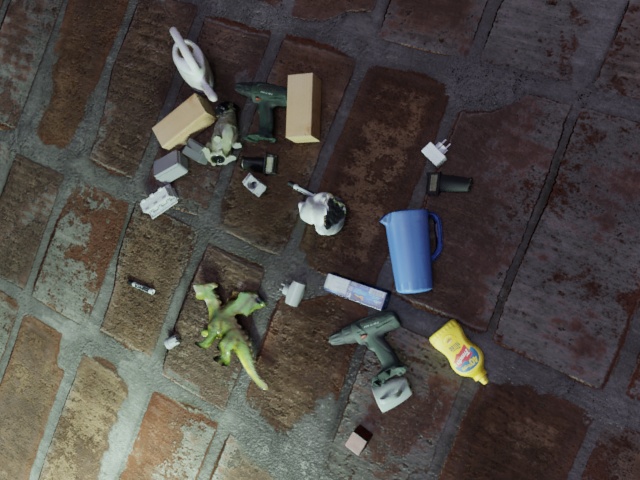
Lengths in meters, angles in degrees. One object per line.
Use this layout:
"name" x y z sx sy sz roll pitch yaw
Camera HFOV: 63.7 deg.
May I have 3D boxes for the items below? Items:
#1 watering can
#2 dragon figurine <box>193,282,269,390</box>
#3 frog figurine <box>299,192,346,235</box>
"watering can" -0.419 -0.570 1.767 0.351 0.104 0.222 60 -3 14
"dragon figurine" -0.272 0.280 1.700 0.243 0.413 0.121 -58 162 -2
"frog figurine" 0.005 -0.083 1.649 0.159 0.123 0.137 -5 -85 55
